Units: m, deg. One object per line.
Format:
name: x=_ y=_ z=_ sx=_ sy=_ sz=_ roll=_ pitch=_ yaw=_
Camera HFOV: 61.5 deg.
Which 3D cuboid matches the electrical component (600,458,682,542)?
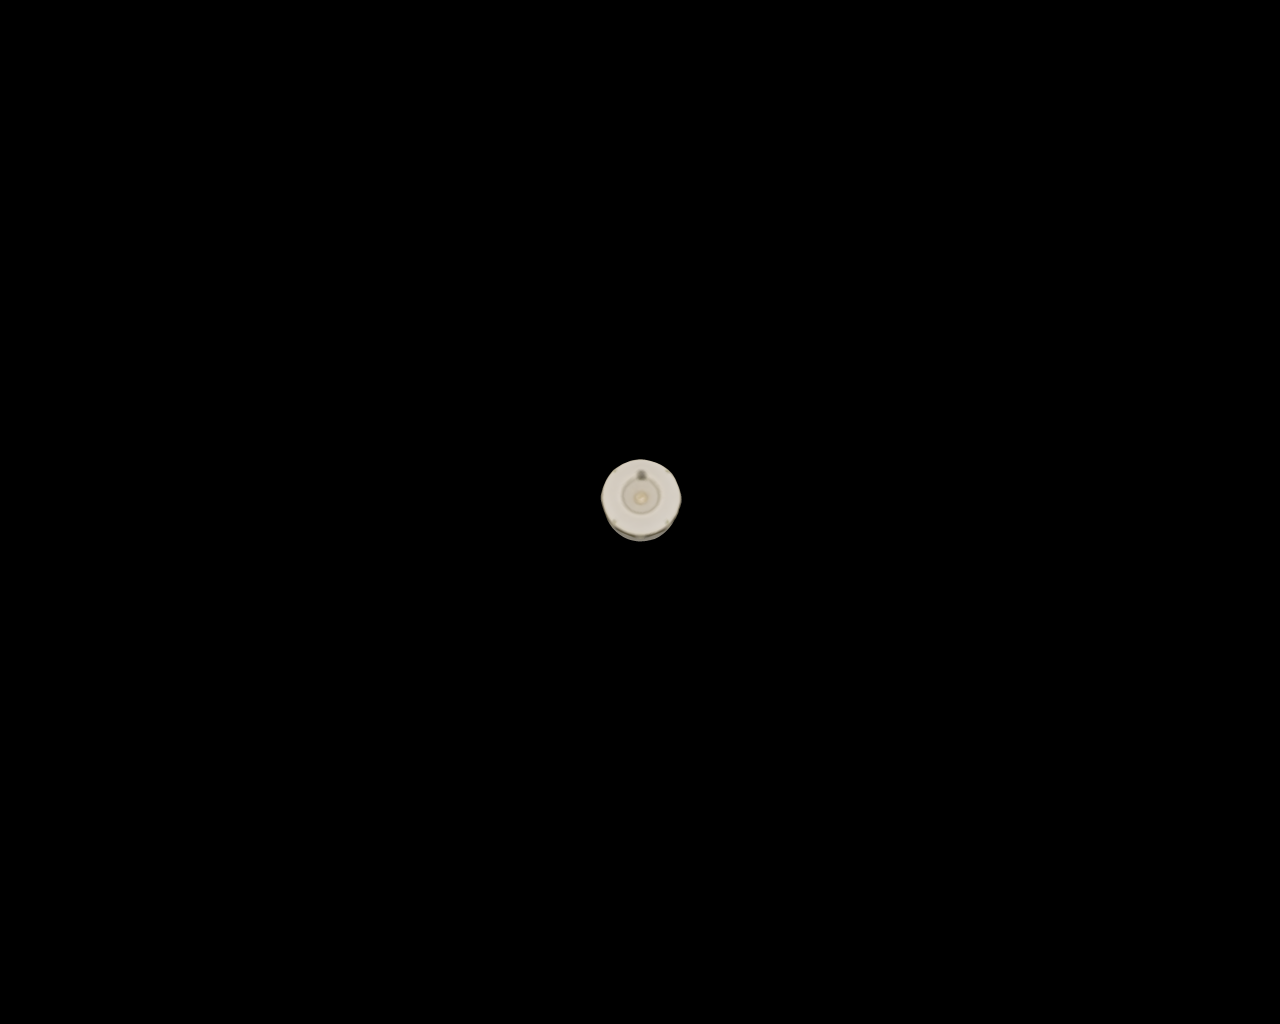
electrical component: x=0.001 y=-0.003 z=0.650 sx=0.048 sy=0.048 sz=0.062 roll=0 pitch=-13 yaw=0
